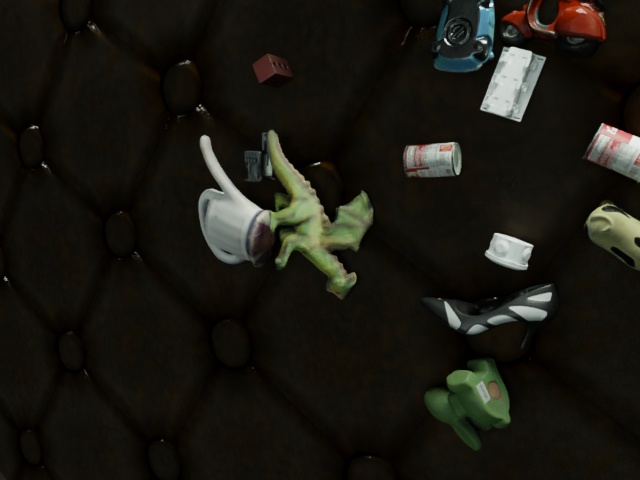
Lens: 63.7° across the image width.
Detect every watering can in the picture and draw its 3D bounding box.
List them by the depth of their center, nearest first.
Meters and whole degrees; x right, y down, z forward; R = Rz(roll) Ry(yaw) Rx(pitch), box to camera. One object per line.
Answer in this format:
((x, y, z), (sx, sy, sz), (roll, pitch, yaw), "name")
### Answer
((-0.210, -0.069, 1.252), (0.226, 0.106, 0.339), (22, 129, 24), "watering can")

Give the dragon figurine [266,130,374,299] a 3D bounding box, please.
((0.004, -0.060, 1.184), (0.242, 0.123, 0.408), (-4, 96, 12), "dragon figurine")
